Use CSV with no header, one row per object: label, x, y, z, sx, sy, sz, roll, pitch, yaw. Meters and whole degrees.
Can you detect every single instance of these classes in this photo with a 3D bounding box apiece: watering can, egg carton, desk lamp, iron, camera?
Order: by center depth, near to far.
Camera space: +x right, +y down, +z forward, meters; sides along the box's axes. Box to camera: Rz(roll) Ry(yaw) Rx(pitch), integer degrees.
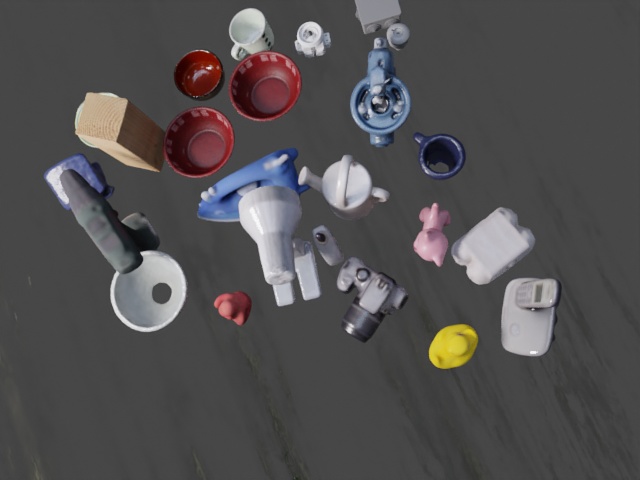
desk lamp,-0.072,0.015,1.112,0.118,0.214,0.203,-15,79,6
watering can,0.046,-0.104,1.124,0.172,0.194,0.101,-9,79,7
egg carton,0.340,0.013,1.126,0.150,0.069,0.107,-39,78,1
camera,0.085,0.122,1.129,0.143,0.101,0.137,32,87,12
iron,-0.157,-0.110,1.182,0.258,0.141,0.118,-23,78,4

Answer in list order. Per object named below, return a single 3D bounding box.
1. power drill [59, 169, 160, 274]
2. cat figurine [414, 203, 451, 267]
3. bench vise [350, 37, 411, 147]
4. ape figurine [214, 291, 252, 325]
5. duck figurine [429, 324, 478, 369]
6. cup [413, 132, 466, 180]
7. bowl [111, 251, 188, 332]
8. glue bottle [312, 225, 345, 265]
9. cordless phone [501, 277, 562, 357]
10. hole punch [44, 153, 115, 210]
power drill,-0.420,-0.029,1.173,0.075,0.208,0.229,-36,78,2
cat figurine,0.221,-0.011,1.122,0.067,0.118,0.128,8,82,10
bench vise,0.108,-0.310,1.135,0.121,0.220,0.207,-18,79,5
ape figurine,-0.180,0.139,1.170,0.076,0.092,0.077,-34,78,2
duck figurine,0.258,0.205,1.098,0.104,0.086,0.077,-37,77,1
cup,0.233,-0.165,1.157,0.117,0.095,0.092,42,89,12
bowl,-0.347,0.109,1.208,0.167,0.075,0.167,-1,81,8
glue bottle,0.010,0.004,1.122,0.037,0.173,0.078,-27,78,3
cordless phone,0.390,0.137,1.039,0.094,0.185,0.148,5,81,9
hole punch,-0.531,-0.125,1.265,0.108,0.091,0.101,-29,78,3
